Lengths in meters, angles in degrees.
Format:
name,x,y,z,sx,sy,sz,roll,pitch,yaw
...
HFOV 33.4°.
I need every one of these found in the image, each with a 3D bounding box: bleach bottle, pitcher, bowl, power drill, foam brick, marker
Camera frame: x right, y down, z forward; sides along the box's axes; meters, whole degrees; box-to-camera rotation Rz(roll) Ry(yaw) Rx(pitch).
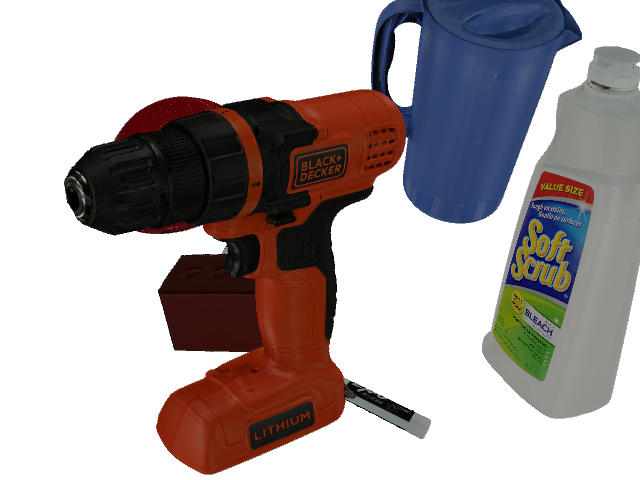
name,x,y,z,sx,sy,sz,roll,pitch,yaw
bleach bottle,0.168,-0.008,0.708,0.068,0.251,0.103,-11,34,-22
pitcher,0.139,-0.136,1.050,0.144,0.243,0.149,-30,56,-30
bowl,-0.134,-0.082,0.983,0.162,0.162,0.055,0,-41,19
power drill,-0.040,0.022,0.532,0.184,0.188,0.057,-15,35,-36
foam brick,-0.067,0.044,0.759,0.078,0.051,0.053,-1,28,16
marker,0.039,0.139,0.939,0.121,0.020,0.020,25,8,17

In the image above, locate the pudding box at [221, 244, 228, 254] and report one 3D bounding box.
name,x,y,z,sx,sy,sz,roll,pitch,yaw
pudding box,-0.077,0.000,1.293,0.039,0.090,0.113,35,31,7
